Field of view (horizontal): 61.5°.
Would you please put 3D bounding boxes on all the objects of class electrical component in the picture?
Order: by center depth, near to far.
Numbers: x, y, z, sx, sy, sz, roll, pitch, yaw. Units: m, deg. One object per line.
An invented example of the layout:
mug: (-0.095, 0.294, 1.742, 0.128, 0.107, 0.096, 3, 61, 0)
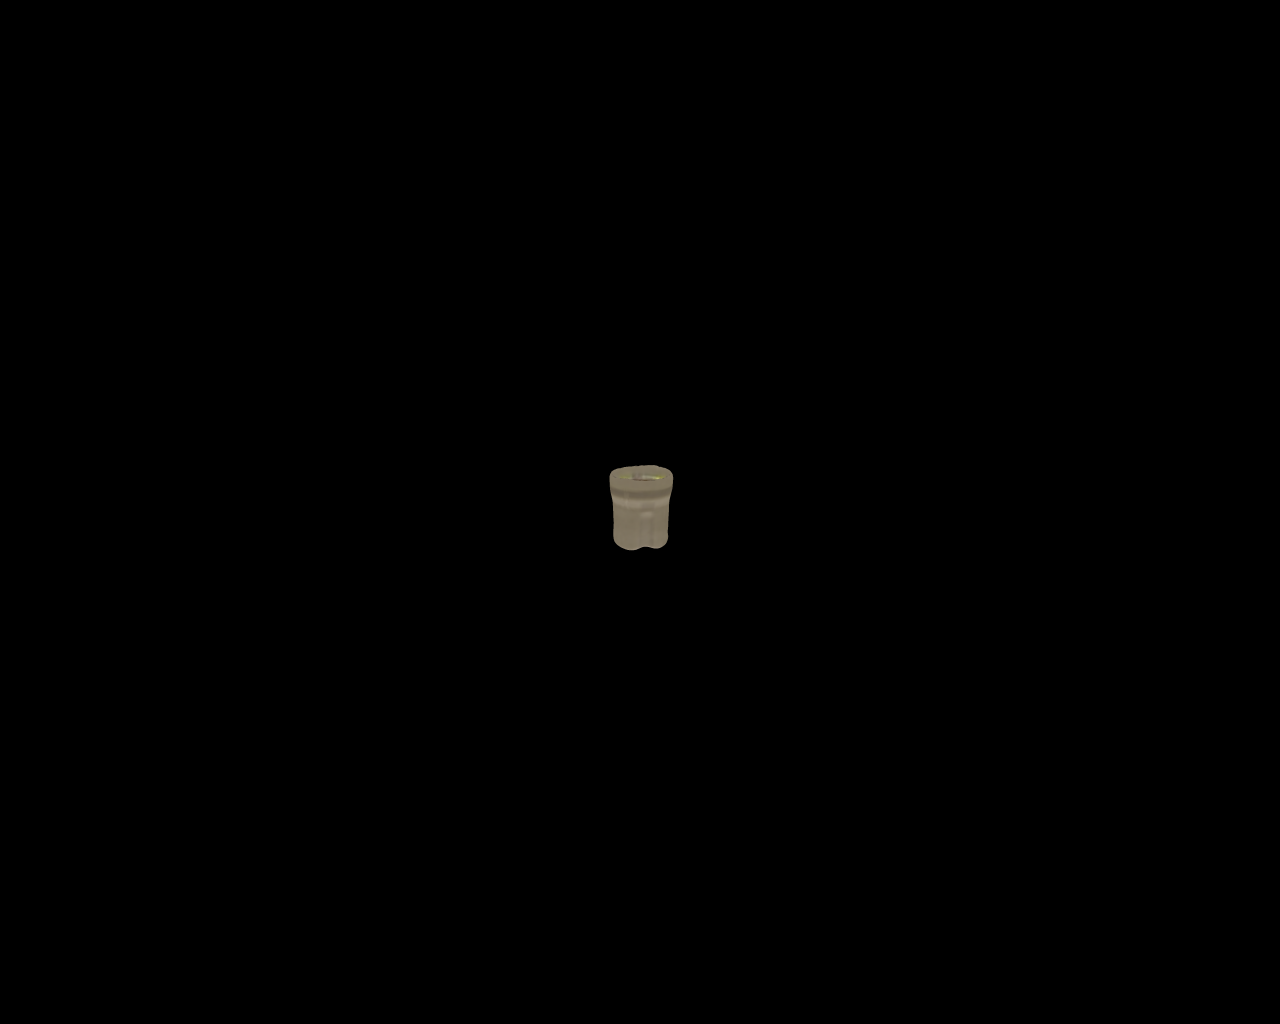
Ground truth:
electrical component: (0.001, -0.003, 0.650, 0.040, 0.046, 0.040, 0, 15, 0)
